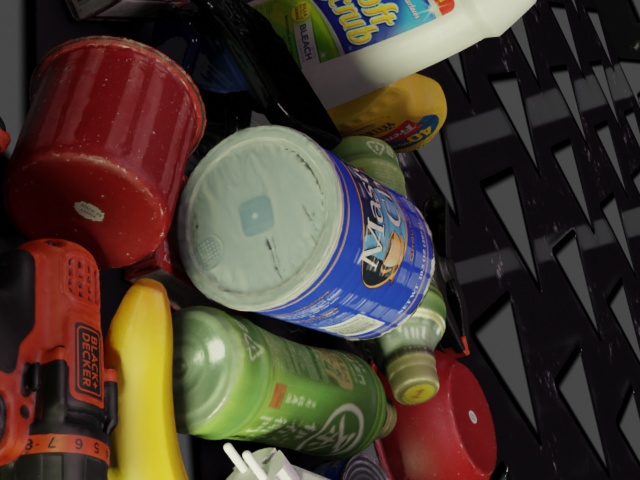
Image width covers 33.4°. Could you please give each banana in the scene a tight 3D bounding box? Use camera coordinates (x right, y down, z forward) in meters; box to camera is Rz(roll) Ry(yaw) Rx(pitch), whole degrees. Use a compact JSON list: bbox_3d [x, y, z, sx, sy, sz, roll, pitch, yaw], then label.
[{"bbox_3d":[-0.071,0.117,0.527,0.037,0.069,0.198,-91,158,-80],"label":"banana"}]

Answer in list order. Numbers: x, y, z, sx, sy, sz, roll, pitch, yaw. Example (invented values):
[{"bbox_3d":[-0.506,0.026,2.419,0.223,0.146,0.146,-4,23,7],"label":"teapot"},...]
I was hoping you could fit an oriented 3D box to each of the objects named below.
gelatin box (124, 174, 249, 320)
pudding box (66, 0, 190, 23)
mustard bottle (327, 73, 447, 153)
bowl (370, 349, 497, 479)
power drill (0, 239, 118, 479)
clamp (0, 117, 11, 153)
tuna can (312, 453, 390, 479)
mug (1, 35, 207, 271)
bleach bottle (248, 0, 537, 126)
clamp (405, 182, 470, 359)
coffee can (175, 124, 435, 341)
[{"bbox_3d":[-0.077,0.005,0.638,0.089,0.030,0.073,38,40,-48],"label":"gelatin box"},{"bbox_3d":[-0.134,-0.191,0.655,0.089,0.039,0.113,-27,97,-66],"label":"pudding box"},{"bbox_3d":[0.054,-0.111,0.909,0.191,0.096,0.058,8,65,-63],"label":"mustard bottle"},{"bbox_3d":[0.099,0.151,0.861,0.162,0.055,0.162,44,35,-44],"label":"bowl"},{"bbox_3d":[-0.153,0.060,0.418,0.187,0.057,0.184,39,35,-52],"label":"power drill"},{"bbox_3d":[-0.207,-0.097,0.434,0.210,0.036,0.164,55,20,-34],"label":"clamp"},{"bbox_3d":[0.022,0.187,0.704,0.086,0.034,0.086,43,36,-44],"label":"tuna can"},{"bbox_3d":[-0.110,-0.032,0.539,0.117,0.093,0.081,105,-6,-46],"label":"mug"},{"bbox_3d":[0.051,-0.166,0.759,0.068,0.251,0.102,24,51,-57],"label":"bleach bottle"},{"bbox_3d":[0.108,0.025,0.989,0.120,0.039,0.171,-8,83,-59],"label":"clamp"},{"bbox_3d":[-0.004,0.001,0.631,0.140,0.103,0.103,24,51,-60],"label":"coffee can"}]
